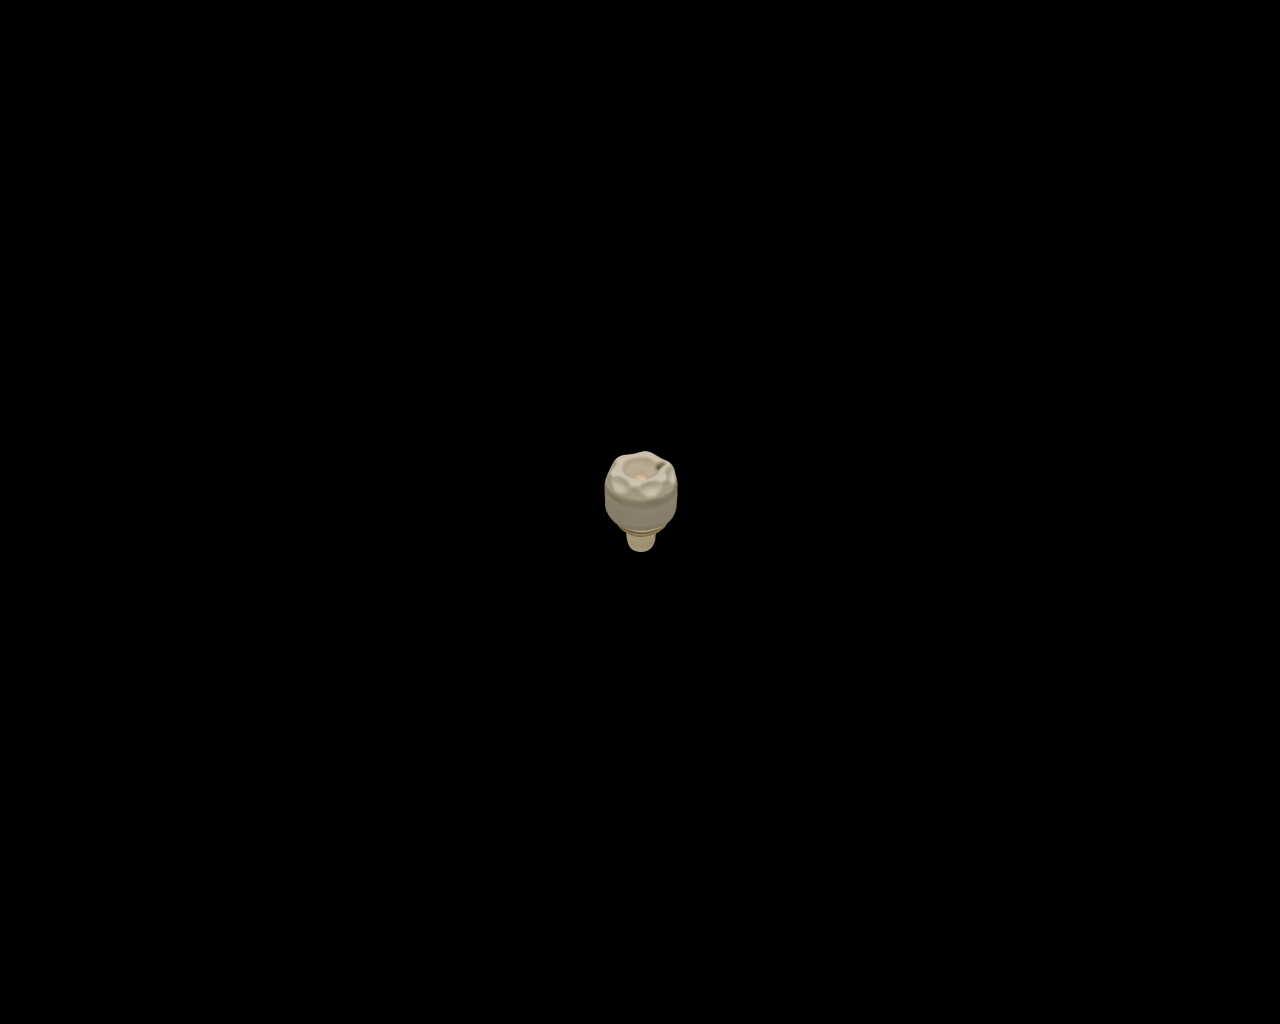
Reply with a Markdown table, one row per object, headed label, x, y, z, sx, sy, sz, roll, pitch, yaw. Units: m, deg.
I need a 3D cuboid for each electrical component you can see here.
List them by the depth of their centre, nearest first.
| label | x | y | z | sx | sy | sz | roll | pitch | yaw |
| --- | --- | --- | --- | --- | --- | --- | --- | --- | --- |
| electrical component | 0.001 | -0.003 | 0.650 | 0.043 | 0.062 | 0.043 | 0 | 37 | 0 |
